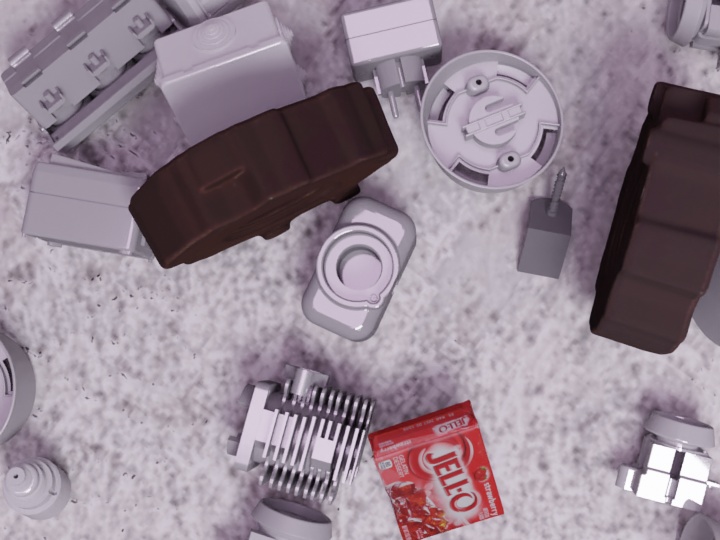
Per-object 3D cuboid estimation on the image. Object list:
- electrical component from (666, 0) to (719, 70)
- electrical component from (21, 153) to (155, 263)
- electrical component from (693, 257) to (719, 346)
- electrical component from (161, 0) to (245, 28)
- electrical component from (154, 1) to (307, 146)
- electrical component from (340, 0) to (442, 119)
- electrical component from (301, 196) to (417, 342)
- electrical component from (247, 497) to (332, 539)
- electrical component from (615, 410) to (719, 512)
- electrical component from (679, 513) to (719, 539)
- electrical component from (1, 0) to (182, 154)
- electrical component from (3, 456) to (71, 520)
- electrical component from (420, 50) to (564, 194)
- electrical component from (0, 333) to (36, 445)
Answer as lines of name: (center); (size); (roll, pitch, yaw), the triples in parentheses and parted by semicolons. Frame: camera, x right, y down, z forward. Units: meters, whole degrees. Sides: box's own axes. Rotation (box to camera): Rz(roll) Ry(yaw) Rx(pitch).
electrical component: (0.250, -0.182, 0.754); (0.057, 0.058, 0.078); (9, 85, 1)
electrical component: (-0.180, -0.043, 0.763); (0.096, 0.061, 0.061); (9, 85, 4)
electrical component: (0.279, 0.006, 0.716); (0.108, 0.060, 0.108); (-1, 92, -15)
electrical component: (-0.118, -0.209, 0.767); (0.051, 0.080, 0.080); (-41, 84, -6)
electrical component: (-0.088, -0.130, 0.749); (0.100, 0.099, 0.048); (-20, 56, 0)
electrical component: (0.027, -0.147, 0.768); (0.066, 0.047, 0.076); (-13, 84, 2)
electrical component: (0.000, 0.000, 0.750); (0.054, 0.059, 0.095); (25, 87, 5)
electrical component: (-0.052, 0.192, 0.737); (0.078, 0.058, 0.057); (17, 89, 5)
electrical component: (0.214, 0.128, 0.733); (0.066, 0.048, 0.055); (14, 93, 4)
electrical component: (0.235, 0.216, 0.698); (0.064, 0.099, 0.099); (21, 86, -1)
electrical component: (-0.189, -0.150, 0.767); (0.121, 0.063, 0.078); (-40, 43, -1)
electrical component: (-0.227, 0.149, 0.743); (0.040, 0.078, 0.040); (0, 70, -1)
electrical component: (0.092, -0.101, 0.751); (0.099, 0.064, 0.099); (0, 85, 3)
electrical component: (-0.280, 0.085, 0.756); (0.099, 0.064, 0.099); (0, 85, 3)
